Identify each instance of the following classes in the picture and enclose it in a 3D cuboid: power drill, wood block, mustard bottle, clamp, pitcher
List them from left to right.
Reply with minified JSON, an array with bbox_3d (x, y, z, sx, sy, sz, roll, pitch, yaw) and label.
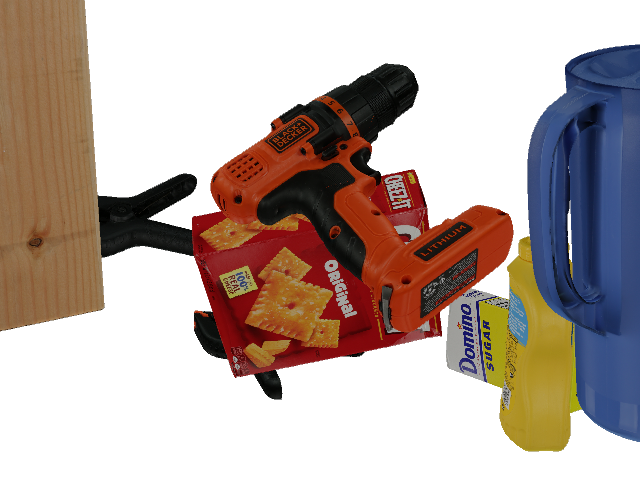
[{"bbox_3d":[-0.184,-0.061,0.607,0.090,0.206,0.090,-11,27,-27],"label":"wood block"},{"bbox_3d":[-0.189,-0.024,1.053,0.171,0.039,0.120,0,33,-9],"label":"clamp"},{"bbox_3d":[-0.075,0.125,1.244,0.210,0.036,0.164,13,21,29],"label":"clamp"},{"bbox_3d":[0.043,-0.036,0.750,0.184,0.057,0.188,-37,56,-19],"label":"power drill"},{"bbox_3d":[0.184,0.073,0.899,0.058,0.192,0.096,0,17,2],"label":"mustard bottle"},{"bbox_3d":[0.210,0.004,0.669,0.149,0.243,0.144,3,22,16],"label":"pitcher"}]

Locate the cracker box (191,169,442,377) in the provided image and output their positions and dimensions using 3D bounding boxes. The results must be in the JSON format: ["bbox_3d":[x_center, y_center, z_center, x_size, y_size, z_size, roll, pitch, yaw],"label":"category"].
[{"bbox_3d":[0.000,0.036,1.011,0.213,0.164,0.072,-11,39,1],"label":"cracker box"}]

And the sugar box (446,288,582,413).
[{"bbox_3d":[0.216,0.117,1.170,0.048,0.093,0.177,-9,16,-42],"label":"sugar box"}]
